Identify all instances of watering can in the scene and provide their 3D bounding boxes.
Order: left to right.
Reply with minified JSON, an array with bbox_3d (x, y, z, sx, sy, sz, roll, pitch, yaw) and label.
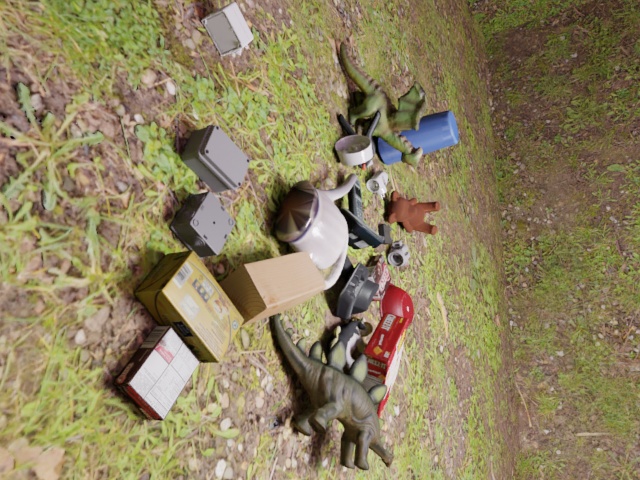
[{"bbox_3d":[0.004,-0.060,1.198,0.221,0.103,0.355,43,48,-43],"label":"watering can"}]

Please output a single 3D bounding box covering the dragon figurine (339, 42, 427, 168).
[{"bbox_3d":[0.200,-0.394,1.495,0.124,0.242,0.405,-38,116,-50],"label":"dragon figurine"}]
